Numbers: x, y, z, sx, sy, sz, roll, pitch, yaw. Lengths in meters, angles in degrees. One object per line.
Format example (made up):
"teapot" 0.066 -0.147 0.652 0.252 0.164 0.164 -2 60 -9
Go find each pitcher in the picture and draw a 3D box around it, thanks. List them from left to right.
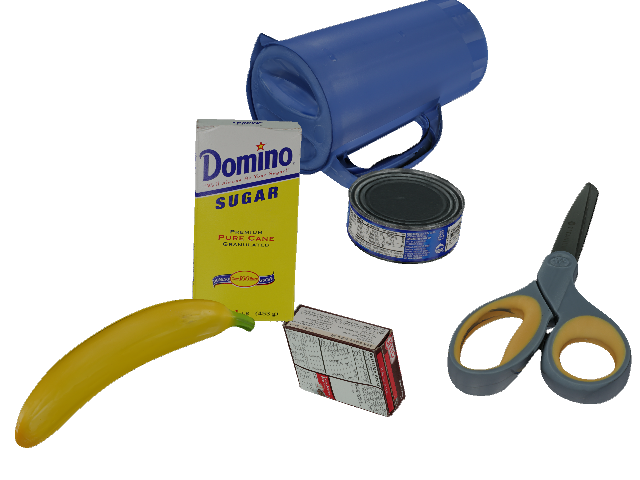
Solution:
"pitcher" 0.060 -0.159 1.088 0.242 0.149 0.145 -26 30 -32

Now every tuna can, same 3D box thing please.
"tuna can" 0.062 -0.018 0.790 0.086 0.034 0.086 3 33 -2

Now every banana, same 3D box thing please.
"banana" -0.144 0.090 0.776 0.198 0.069 0.037 -26 38 -2

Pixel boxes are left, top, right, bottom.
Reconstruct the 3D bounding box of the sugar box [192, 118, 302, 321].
"sugar box" -0.066 -0.018 0.948 0.093 0.176 0.048 0 15 -7

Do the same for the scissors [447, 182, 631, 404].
"scissors" 0.141 0.025 0.567 0.096 0.016 0.201 19 41 34

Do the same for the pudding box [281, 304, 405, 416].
"pudding box" 0.024 0.118 1.056 0.114 0.090 0.039 12 41 32
